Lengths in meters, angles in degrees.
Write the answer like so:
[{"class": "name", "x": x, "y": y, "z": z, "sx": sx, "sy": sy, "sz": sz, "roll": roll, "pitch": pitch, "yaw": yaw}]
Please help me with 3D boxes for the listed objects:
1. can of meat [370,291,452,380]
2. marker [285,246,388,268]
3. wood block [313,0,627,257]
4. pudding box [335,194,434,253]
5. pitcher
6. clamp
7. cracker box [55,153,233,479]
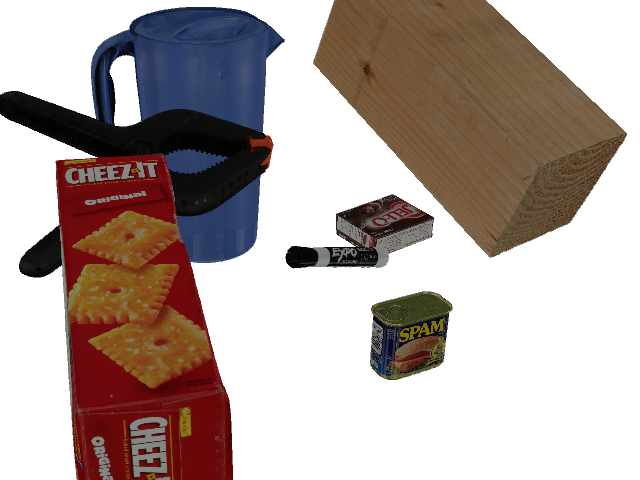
[{"class": "can of meat", "x": 0.112, "y": 0.120, "z": 1.343, "sx": 0.101, "sy": 0.084, "sz": 0.058, "roll": -12, "pitch": 30, "yaw": -28}, {"class": "marker", "x": 0.015, "y": 0.014, "z": 0.929, "sx": 0.020, "sy": 0.020, "sz": 0.120, "roll": 0, "pitch": -1, "yaw": 43}, {"class": "wood block", "x": 0.097, "y": -0.100, "z": 0.747, "sx": 0.090, "sy": 0.206, "sz": 0.091, "roll": -20, "pitch": -31, "yaw": -34}, {"class": "pudding box", "x": 0.092, "y": -0.021, "z": 1.527, "sx": 0.113, "sy": 0.039, "sz": 0.090, "roll": -22, "pitch": 36, "yaw": -31}, {"class": "pitcher", "x": -0.128, "y": -0.103, "z": 1.066, "sx": 0.149, "sy": 0.243, "sz": 0.144, "roll": 13, "pitch": 29, "yaw": 22}, {"class": "clamp", "x": -0.138, "y": -0.047, "z": 0.807, "sx": 0.209, "sy": 0.164, "sz": 0.036, "roll": -2, "pitch": -32, "yaw": -12}, {"class": "cracker box", "x": -0.096, "y": 0.075, "z": 0.570, "sx": 0.072, "sy": 0.164, "sz": 0.214, "roll": -6, "pitch": 34, "yaw": -12}]
